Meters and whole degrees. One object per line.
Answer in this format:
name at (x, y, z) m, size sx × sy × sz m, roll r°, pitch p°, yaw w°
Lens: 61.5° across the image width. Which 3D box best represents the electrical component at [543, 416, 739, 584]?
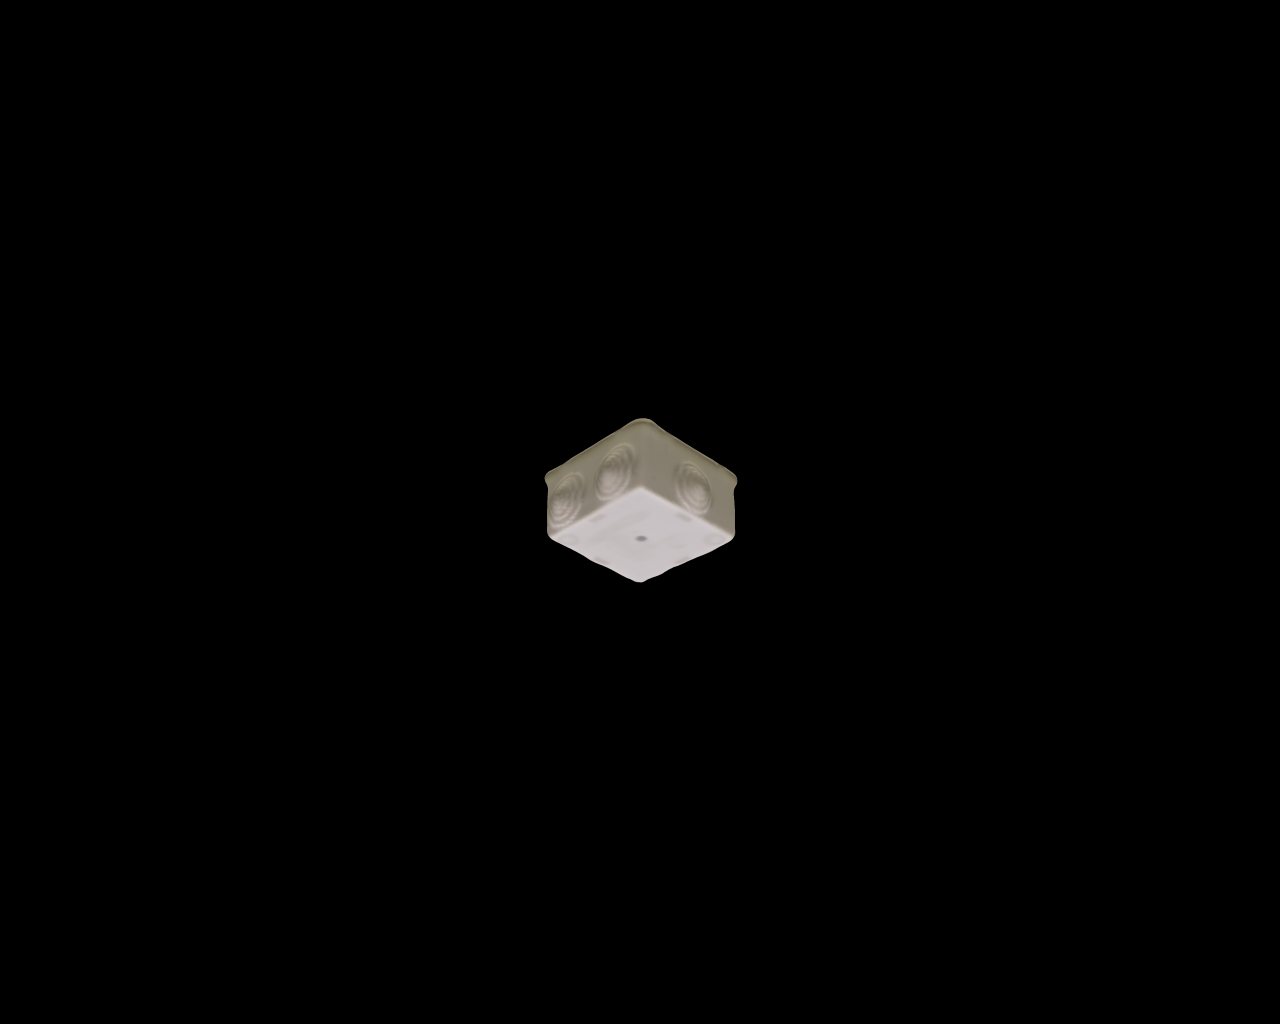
electrical component at (0.001, -0.003, 0.650) m, size 0.099 × 0.048 × 0.099 m, roll -27°, pitch -42°, yaw 36°
